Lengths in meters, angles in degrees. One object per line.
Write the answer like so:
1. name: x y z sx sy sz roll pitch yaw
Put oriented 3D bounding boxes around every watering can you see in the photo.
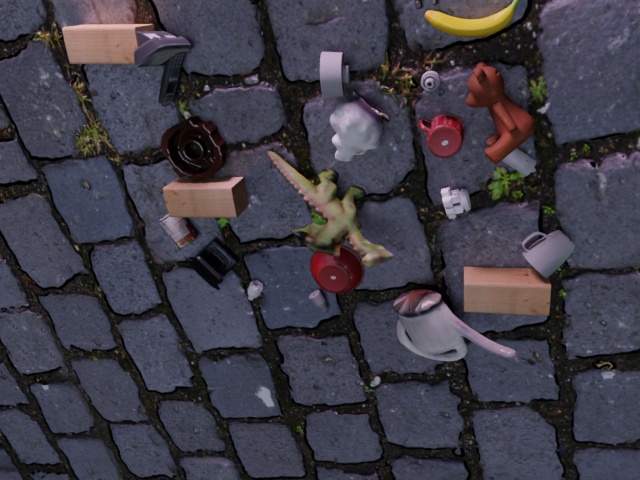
1. watering can: 0.333 0.234 1.383 0.345 0.106 0.222 -13 113 48

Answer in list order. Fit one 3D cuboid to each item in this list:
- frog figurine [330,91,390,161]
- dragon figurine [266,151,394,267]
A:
1. frog figurine: 0.079 -0.259 1.244 0.136 0.125 0.157 29 109 -22
2. dragon figurine: 0.004 -0.065 1.290 0.410 0.248 0.120 30 125 -2
